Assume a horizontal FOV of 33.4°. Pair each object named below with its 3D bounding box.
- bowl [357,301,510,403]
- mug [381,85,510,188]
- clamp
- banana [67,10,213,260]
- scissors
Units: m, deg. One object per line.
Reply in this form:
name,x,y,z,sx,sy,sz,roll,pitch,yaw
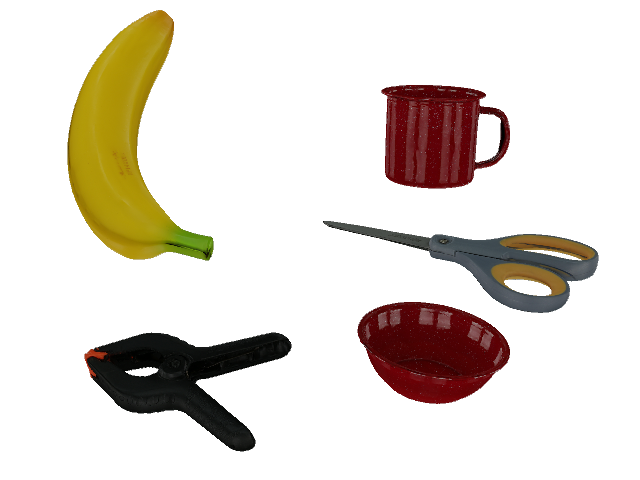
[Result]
bowl,0.117,0.126,1.134,0.162,0.055,0.162,5,24,-3
mug,0.112,-0.094,0.963,0.117,0.081,0.093,2,15,3
clamp,-0.110,0.108,0.896,0.172,0.039,0.120,15,38,18
banana,-0.106,-0.057,0.592,0.069,0.198,0.037,-5,-39,-12
scissors,0.092,0.015,0.752,0.202,0.016,0.096,4,30,11
